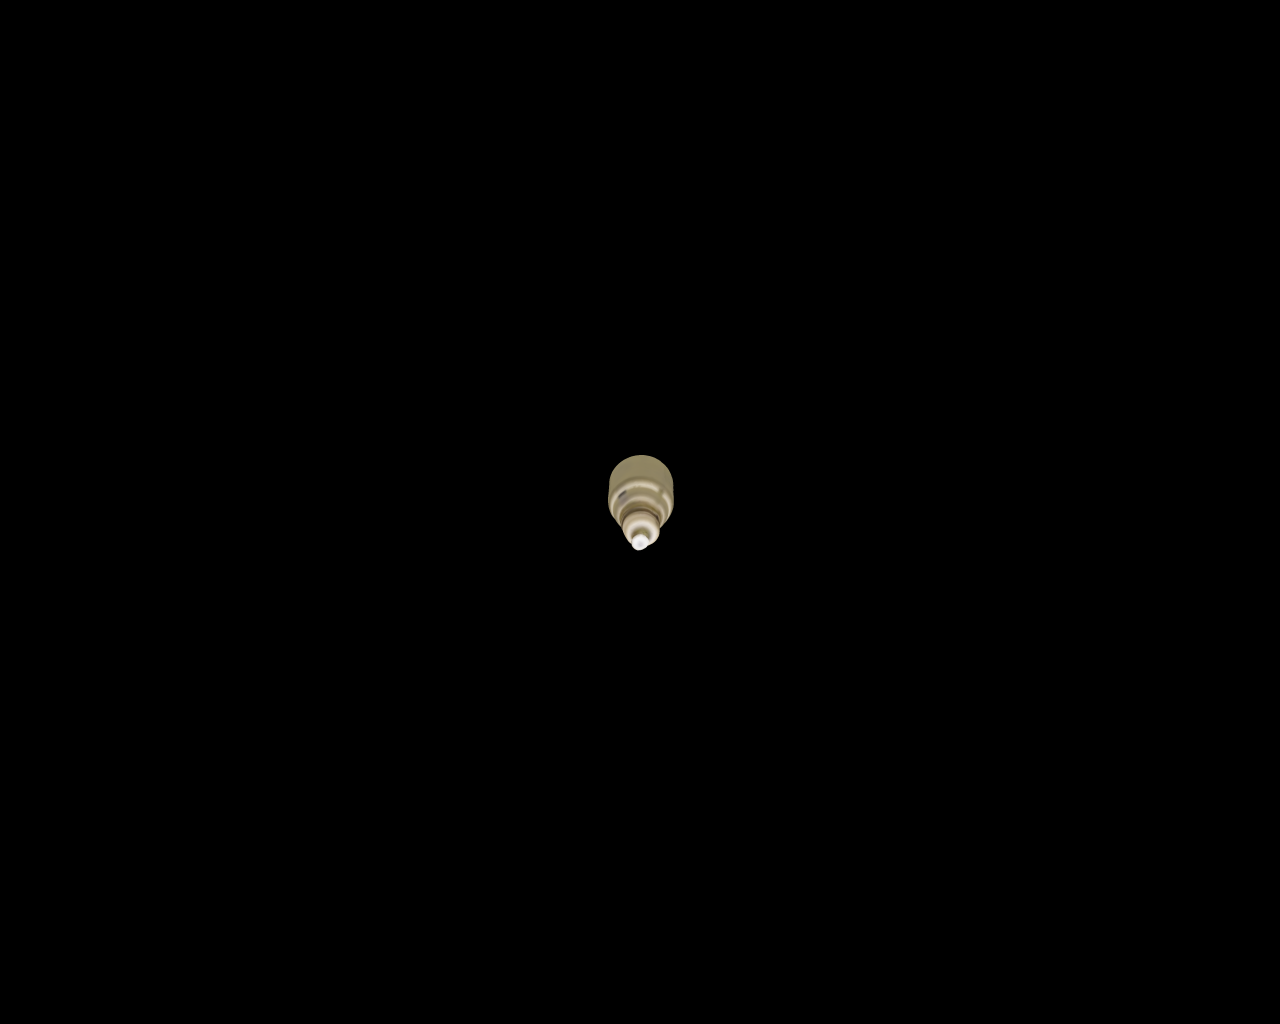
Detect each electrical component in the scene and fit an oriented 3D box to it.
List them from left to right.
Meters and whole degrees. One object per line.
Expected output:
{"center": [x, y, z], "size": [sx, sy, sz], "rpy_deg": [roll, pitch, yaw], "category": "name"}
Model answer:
{"center": [0.001, -0.003, 0.650], "size": [0.040, 0.040, 0.078], "rpy_deg": [0, 34, 0], "category": "electrical component"}
